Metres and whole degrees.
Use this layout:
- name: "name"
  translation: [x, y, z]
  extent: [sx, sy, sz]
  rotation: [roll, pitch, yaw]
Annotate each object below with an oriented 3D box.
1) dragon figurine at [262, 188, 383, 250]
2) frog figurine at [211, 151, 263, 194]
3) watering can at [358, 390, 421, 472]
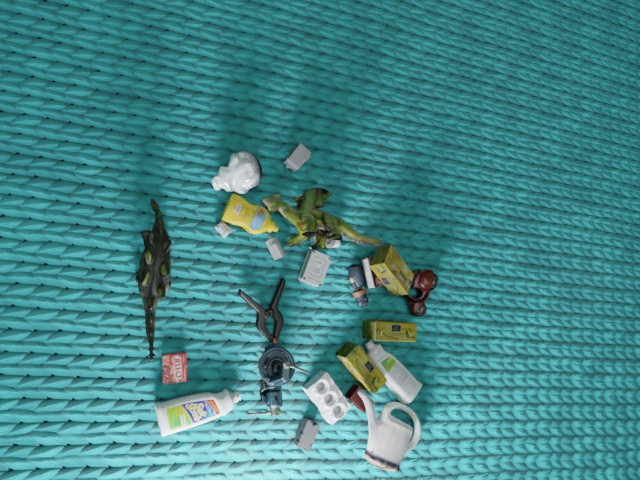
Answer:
- name: "dragon figurine"
  translation: [0.005, -0.089, 1.763]
  extent: [0.410, 0.119, 0.248]
  rotation: [5, 56, -12]
- name: "frog figurine"
  translation: [-0.276, -0.219, 1.694]
  extent: [0.160, 0.123, 0.136]
  rotation: [-15, 109, -34]
- name: "watering can"
  translation: [0.215, 0.654, 1.756]
  extent: [0.344, 0.104, 0.227]
  rotation: [34, 71, -29]
